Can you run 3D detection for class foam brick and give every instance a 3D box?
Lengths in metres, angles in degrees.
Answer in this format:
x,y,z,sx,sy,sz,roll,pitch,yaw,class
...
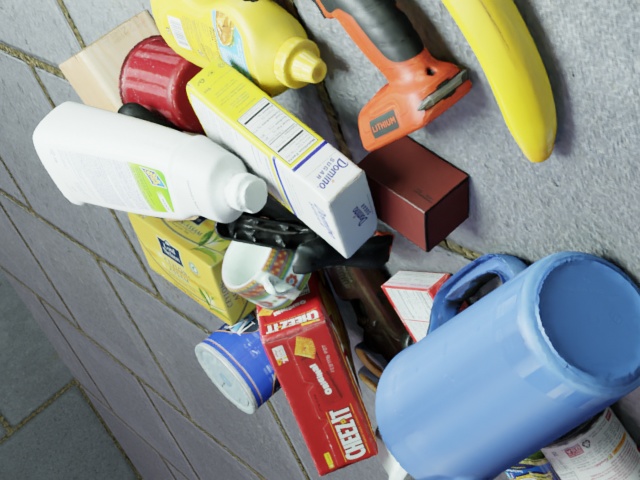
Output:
x,y,z,sx,sy,sz,roll,pitch,yaw,class
0.073,-0.039,0.853,0.078,0.053,0.051,38,156,30,foam brick

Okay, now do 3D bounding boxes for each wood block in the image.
x,y,z,sx,sy,sz,roll,pitch,yaw,class
-0.175,-0.129,1.143,0.206,0.090,0.091,57,157,-16,wood block

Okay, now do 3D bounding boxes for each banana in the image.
x,y,z,sx,sy,sz,roll,pitch,yaw,class
0.103,-0.134,0.671,0.198,0.037,0.070,56,176,-9,banana

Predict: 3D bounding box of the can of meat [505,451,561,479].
x,y,z,sx,sy,sz,roll,pitch,yaw,class
0.219,0.221,0.982,0.084,0.057,0.102,57,157,-4,can of meat

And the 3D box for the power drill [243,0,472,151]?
x,y,z,sx,sy,sz,roll,pitch,yaw,class
0.013,-0.157,0.771,0.187,0.057,0.185,54,158,-9,power drill

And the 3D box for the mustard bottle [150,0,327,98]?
x,y,z,sx,sy,sz,roll,pitch,yaw,class
-0.064,-0.171,0.900,0.192,0.058,0.096,32,151,39,mustard bottle

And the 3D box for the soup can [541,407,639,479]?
x,y,z,sx,sy,sz,roll,pitch,yaw,class
0.234,0.188,0.886,0.102,0.068,0.069,54,158,-7,soup can

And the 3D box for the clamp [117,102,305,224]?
x,y,z,sx,sy,sz,roll,pitch,yaw,class
-0.095,-0.045,1.038,0.210,0.036,0.165,22,150,10,clamp

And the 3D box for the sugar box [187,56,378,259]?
x,y,z,sx,sy,sz,roll,pitch,yaw,class
-0.030,-0.068,0.870,0.176,0.048,0.093,38,165,27,sugar box

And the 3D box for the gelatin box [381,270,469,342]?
x,y,z,sx,sy,sz,roll,pitch,yaw,class
0.105,0.065,0.991,0.073,0.030,0.089,58,157,-15,gelatin box

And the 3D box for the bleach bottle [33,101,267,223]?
x,y,z,sx,sy,sz,roll,pitch,yaw,class
-0.143,-0.057,0.937,0.251,0.068,0.102,16,146,38,bleach bottle

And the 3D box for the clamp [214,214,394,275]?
x,y,z,sx,sy,sz,roll,pitch,yaw,class
-0.006,0.001,0.942,0.120,0.171,0.039,28,105,35,clamp

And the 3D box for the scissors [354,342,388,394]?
x,y,z,sx,sy,sz,roll,pitch,yaw,class
0.103,0.169,1.183,0.202,0.016,0.096,19,143,52,scissors

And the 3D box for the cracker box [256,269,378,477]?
x,y,z,sx,sy,sz,roll,pitch,yaw,class
-0.008,0.109,1.093,0.214,0.072,0.164,-107,-4,-66,cracker box

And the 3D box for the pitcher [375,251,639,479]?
x,y,z,sx,sy,sz,roll,pitch,yaw,class
0.145,0.093,0.823,0.149,0.144,0.243,46,148,5,pitcher

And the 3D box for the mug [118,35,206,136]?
x,y,z,sx,sy,sz,roll,pitch,yaw,class
-0.133,-0.138,1.041,0.082,0.093,0.117,19,125,45,mug

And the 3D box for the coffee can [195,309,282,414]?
x,y,z,sx,sy,sz,roll,pitch,yaw,class
-0.061,0.121,1.255,0.103,0.140,0.103,41,157,22,coffee can
